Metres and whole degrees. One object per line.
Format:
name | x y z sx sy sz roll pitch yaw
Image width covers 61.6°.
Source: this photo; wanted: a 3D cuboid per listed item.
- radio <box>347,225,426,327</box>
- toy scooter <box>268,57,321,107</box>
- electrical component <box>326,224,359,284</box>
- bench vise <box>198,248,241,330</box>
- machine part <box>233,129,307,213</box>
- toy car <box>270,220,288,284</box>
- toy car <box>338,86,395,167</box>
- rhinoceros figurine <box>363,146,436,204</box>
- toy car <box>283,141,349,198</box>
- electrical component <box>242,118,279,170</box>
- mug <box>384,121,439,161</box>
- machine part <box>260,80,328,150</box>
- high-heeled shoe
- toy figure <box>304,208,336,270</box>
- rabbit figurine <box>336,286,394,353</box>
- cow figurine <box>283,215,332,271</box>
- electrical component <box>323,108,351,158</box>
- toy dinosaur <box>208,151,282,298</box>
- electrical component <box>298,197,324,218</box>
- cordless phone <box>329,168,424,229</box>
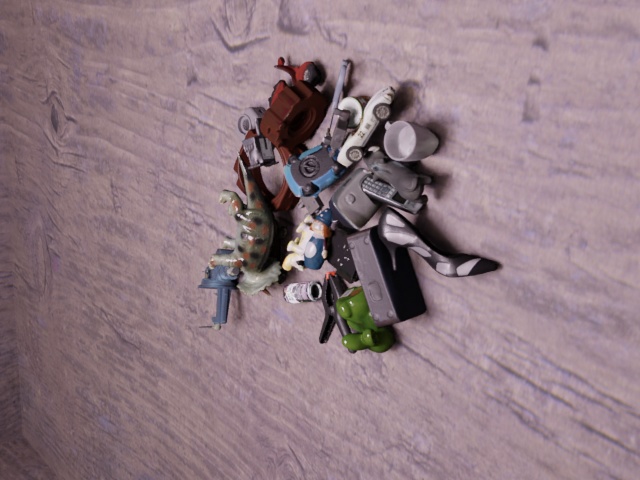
radio | 0.151 0.077 1.224 0.073 0.131 0.229 -22 86 40
toy scooter | -0.081 -0.382 1.354 0.135 0.075 0.183 47 123 22
electrical component | 0.082 0.038 1.324 0.134 0.058 0.114 37 124 29
bench vise | -0.292 0.150 1.614 0.224 0.129 0.240 -5 79 49
machine part | -0.130 -0.188 1.434 0.202 0.087 0.201 46 126 25
toy car | -0.134 0.030 1.509 0.089 0.053 0.201 18 116 32
toy car | 0.103 -0.249 1.181 0.056 0.073 0.201 29 124 -6
rhinoceros figurine | 0.165 -0.142 1.173 0.191 0.112 0.073 49 135 46
toy car | -0.001 -0.171 1.313 0.162 0.103 0.109 -31 76 12
electrical component | -0.152 -0.238 1.334 0.048 0.075 0.119 -10 98 41
mug | 0.192 -0.211 1.139 0.110 0.107 0.080 47 124 36
machine part | -0.058 -0.295 1.288 0.056 0.179 0.179 44 125 19
high-heeled shoe | 0.246 0.000 1.139 0.249 0.086 0.145 0 101 16
toy figure | -0.001 -0.004 1.321 0.064 0.058 0.154 16 106 11
rabbit figurine | 0.121 0.199 1.284 0.121 0.159 0.170 -27 97 31
cow figurine | -0.033 0.026 1.413 0.098 0.068 0.167 31 122 6
electrical component | 0.037 -0.249 1.222 0.045 0.078 0.102 19 139 -3
toy dinosaur | -0.175 -0.015 1.410 0.192 0.131 0.404 16 116 10
electrical component | -0.020 -0.098 1.402 0.094 0.021 0.063 -42 73 37
cordless phone | 0.127 -0.075 1.209 0.184 0.146 0.088 23 142 25
